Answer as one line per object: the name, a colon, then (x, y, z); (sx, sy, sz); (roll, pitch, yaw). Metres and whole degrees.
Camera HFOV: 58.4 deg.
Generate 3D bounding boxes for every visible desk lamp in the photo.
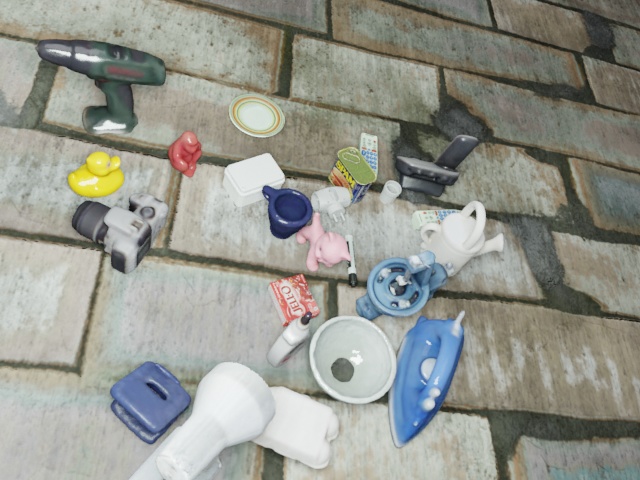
desk lamp: (-0.174, 0.300, 0.844); (0.118, 0.213, 0.204); (39, 55, 7)

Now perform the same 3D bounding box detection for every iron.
iron: (0.207, 0.250, 1.056); (0.118, 0.141, 0.258); (27, 54, -1)

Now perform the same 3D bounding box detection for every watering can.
watering can: (0.306, -0.009, 1.220); (0.173, 0.194, 0.101); (-5, 61, -22)

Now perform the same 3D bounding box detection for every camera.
camera: (-0.370, -0.035, 1.053); (0.137, 0.100, 0.143); (27, 54, -2)

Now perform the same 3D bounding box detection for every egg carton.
egg carton: (-0.043, 0.316, 0.970); (0.150, 0.069, 0.107); (24, 54, -4)

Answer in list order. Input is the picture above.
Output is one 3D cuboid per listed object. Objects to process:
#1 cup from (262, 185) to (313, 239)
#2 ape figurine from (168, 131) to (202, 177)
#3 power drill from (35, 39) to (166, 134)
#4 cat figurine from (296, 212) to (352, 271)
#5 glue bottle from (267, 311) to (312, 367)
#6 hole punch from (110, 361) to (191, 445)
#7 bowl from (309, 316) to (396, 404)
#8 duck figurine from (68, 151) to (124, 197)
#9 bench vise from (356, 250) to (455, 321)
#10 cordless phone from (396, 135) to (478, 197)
cup: (-0.080, -0.052, 1.171); (0.117, 0.095, 0.092); (39, 55, 7)
ape figurine: (-0.276, -0.188, 1.188); (0.076, 0.092, 0.078); (45, 56, 11)
power drill: (-0.426, -0.305, 1.136); (0.230, 0.208, 0.075); (-7, 62, -23)
cat figurine: (0.011, 0.004, 1.154); (0.067, 0.117, 0.127); (-13, 64, -26)
glue bottle: (-0.043, 0.165, 1.000); (0.037, 0.173, 0.078); (45, 56, 11)
hole punch: (-0.270, 0.251, 0.916); (0.108, 0.091, 0.101); (39, 55, 7)
bowl: (0.052, 0.229, 1.055); (0.168, 0.074, 0.167); (9, 57, -14)
duck figurine: (-0.431, -0.134, 1.103); (0.105, 0.086, 0.077); (-17, 66, -27)
bench vise: (0.181, 0.063, 1.115); (0.121, 0.219, 0.208); (46, 56, 12)
cordless phone: (0.269, -0.194, 1.328); (0.148, 0.185, 0.094); (7, 57, -15)
